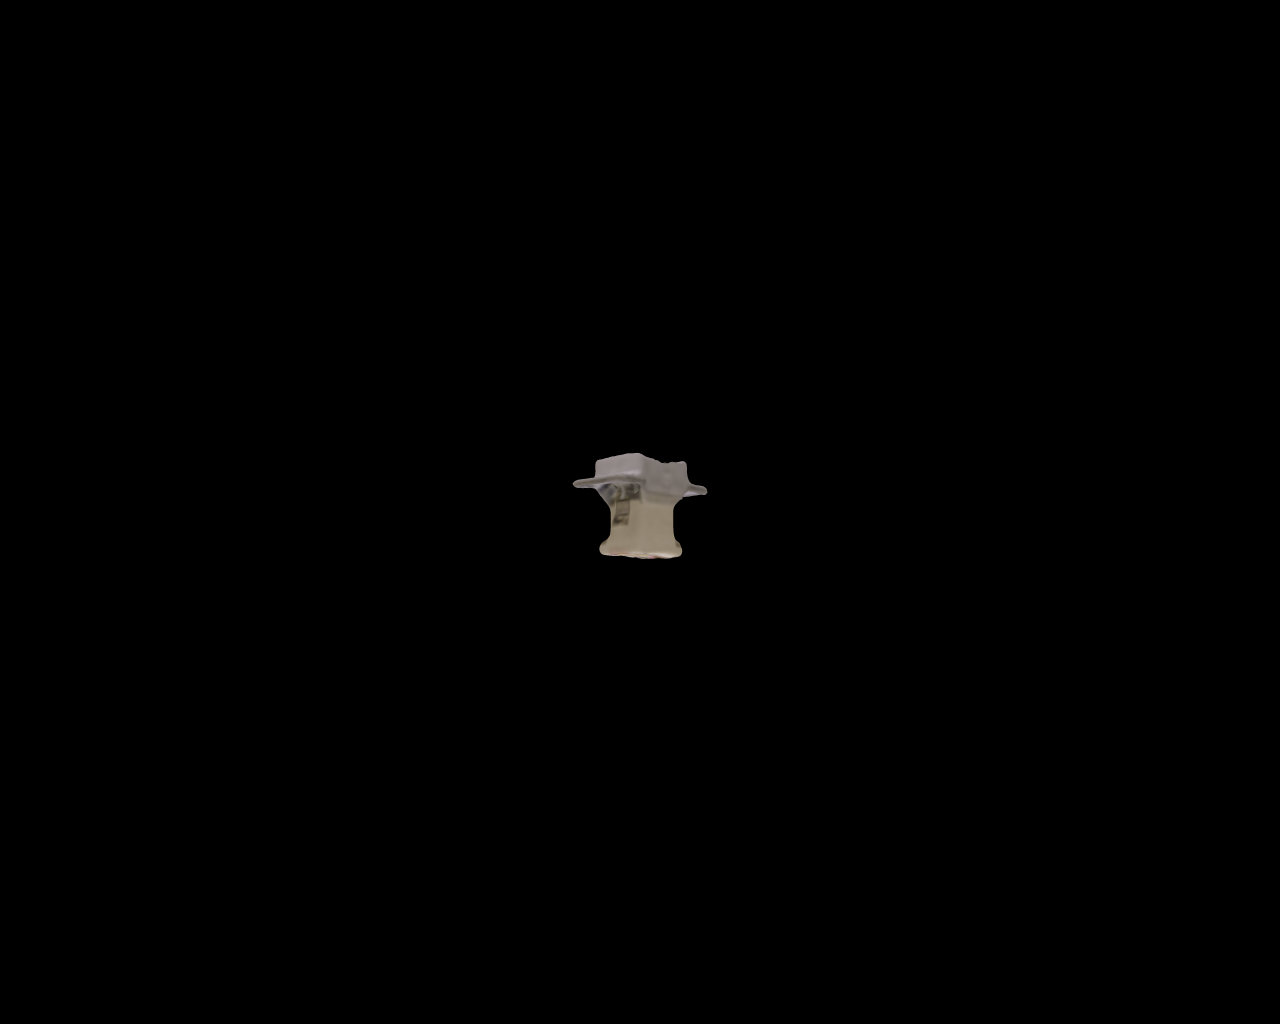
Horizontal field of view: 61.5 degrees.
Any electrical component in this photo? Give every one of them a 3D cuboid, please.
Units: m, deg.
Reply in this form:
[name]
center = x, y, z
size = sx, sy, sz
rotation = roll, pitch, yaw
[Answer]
[electrical component]
center = 0.001, -0.003, 0.650
size = 0.042, 0.063, 0.081
rotation = -6, -9, 43
